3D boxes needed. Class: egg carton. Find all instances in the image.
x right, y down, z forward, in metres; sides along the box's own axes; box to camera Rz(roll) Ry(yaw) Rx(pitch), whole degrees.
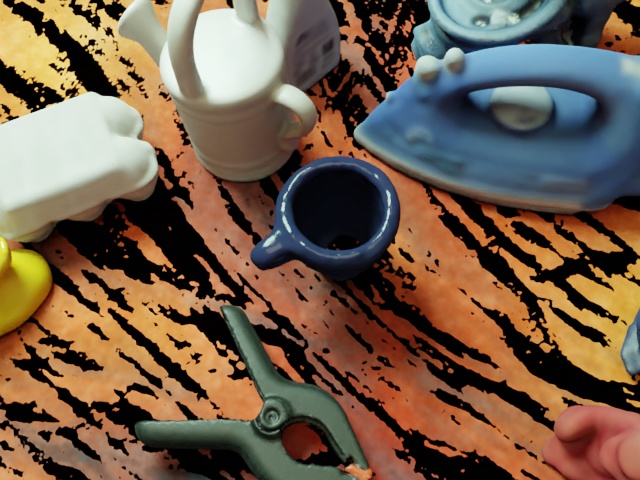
[{"bbox_3d":[-0.221,-0.064,0.504,0.150,0.069,0.107,-24,67,-8],"label":"egg carton"}]

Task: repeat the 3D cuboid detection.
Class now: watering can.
[{"bbox_3d":[-0.083,-0.138,0.462,0.172,0.194,0.101,7,66,6],"label":"watering can"}]

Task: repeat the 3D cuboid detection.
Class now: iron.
[{"bbox_3d":[0.155,-0.109,0.466,0.258,0.141,0.118,6,66,6],"label":"iron"}]

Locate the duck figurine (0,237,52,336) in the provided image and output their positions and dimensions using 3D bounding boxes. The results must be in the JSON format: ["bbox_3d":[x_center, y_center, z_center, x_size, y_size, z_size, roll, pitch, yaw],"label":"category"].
[{"bbox_3d":[-0.280,0.034,0.454,0.104,0.086,0.077,-29,68,-10],"label":"duck figurine"}]

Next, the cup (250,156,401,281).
[{"bbox_3d":[0.004,0.002,0.450,0.118,0.095,0.091,-30,68,-10],"label":"cup"}]

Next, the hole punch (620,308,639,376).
[{"bbox_3d":[0.290,0.060,0.412,0.101,0.091,0.109,30,71,15],"label":"hole punch"}]

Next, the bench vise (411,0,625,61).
[{"bbox_3d":[0.184,-0.244,0.482,0.207,0.220,0.121,-28,67,-9],"label":"bench vise"}]

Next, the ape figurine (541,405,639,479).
[{"bbox_3d":[0.200,0.143,0.379,0.076,0.092,0.077,-14,66,-3],"label":"ape figurine"}]

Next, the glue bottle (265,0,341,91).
[{"bbox_3d":[-0.019,-0.203,0.499,0.078,0.173,0.037,-40,70,-14],"label":"glue bottle"}]
